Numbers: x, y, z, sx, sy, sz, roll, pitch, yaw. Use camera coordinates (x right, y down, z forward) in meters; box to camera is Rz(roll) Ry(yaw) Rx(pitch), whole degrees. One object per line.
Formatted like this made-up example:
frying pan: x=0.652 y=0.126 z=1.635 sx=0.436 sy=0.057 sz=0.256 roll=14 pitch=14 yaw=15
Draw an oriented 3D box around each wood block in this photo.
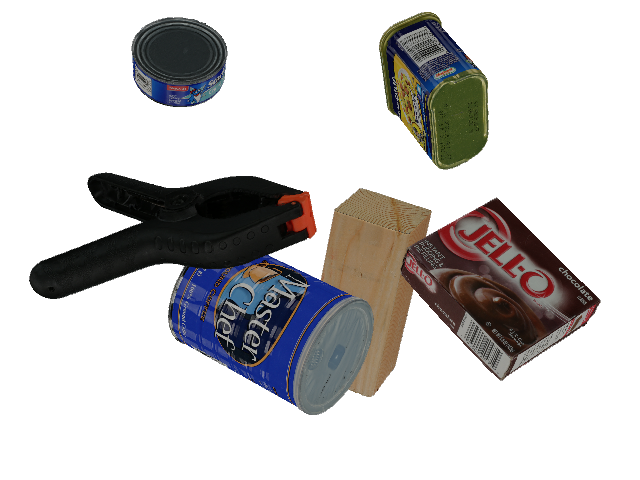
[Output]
wood block: x=0.052 y=0.059 z=1.214 sx=0.090 sy=0.206 sz=0.090 roll=19 pitch=25 yaw=16

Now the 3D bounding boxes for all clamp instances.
clamp: x=-0.092 y=-0.004 z=0.653 sx=0.172 sy=0.039 sz=0.120 roll=-1 pitch=41 yaw=22

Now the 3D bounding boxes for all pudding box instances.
pudding box: x=0.127 y=0.033 z=0.761 sx=0.089 sy=0.113 sz=0.039 roll=-29 pitch=-26 yaw=-26

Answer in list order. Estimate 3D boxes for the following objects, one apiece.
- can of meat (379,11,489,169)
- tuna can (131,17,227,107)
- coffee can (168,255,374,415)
can of meat: x=0.095 y=-0.121 z=0.876 sx=0.057 sy=0.084 sz=0.102 roll=-24 pitch=-39 yaw=-9
tuna can: x=-0.129 y=-0.162 z=0.972 sx=0.086 sy=0.086 sz=0.034 roll=0 pitch=-37 yaw=-9
coffee can: x=-0.041 y=0.069 z=0.891 sx=0.140 sy=0.103 sz=0.102 roll=25 pitch=12 yaw=29
